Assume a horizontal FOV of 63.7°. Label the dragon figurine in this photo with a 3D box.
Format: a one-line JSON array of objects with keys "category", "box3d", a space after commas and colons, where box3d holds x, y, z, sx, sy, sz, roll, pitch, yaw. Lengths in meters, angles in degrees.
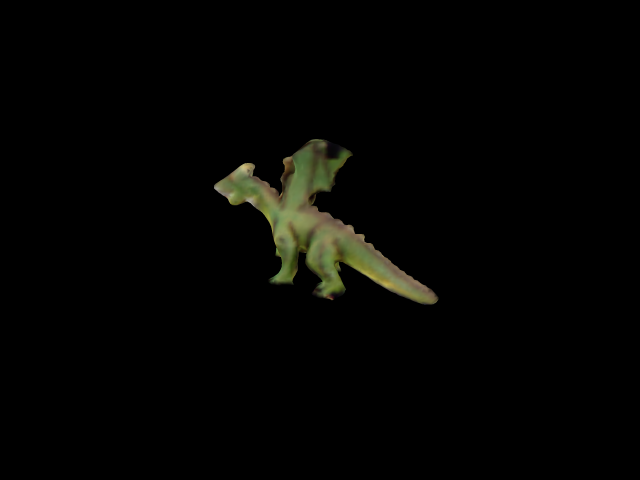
[{"category": "dragon figurine", "box3d": [0.003, -0.043, 0.850, 0.411, 0.239, 0.124, 9, 21, 24]}]
